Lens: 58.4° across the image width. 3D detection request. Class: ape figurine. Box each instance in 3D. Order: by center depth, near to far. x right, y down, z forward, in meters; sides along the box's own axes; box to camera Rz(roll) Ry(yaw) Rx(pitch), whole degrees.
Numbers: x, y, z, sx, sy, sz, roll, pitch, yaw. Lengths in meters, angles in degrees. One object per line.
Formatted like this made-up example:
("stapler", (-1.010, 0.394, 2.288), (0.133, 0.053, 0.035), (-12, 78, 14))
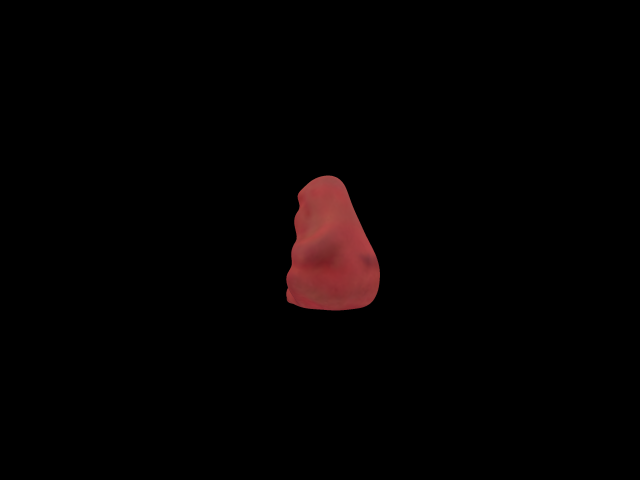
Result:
("ape figurine", (0.004, 0.001, 0.400), (0.076, 0.092, 0.078), (0, 0, 29))
